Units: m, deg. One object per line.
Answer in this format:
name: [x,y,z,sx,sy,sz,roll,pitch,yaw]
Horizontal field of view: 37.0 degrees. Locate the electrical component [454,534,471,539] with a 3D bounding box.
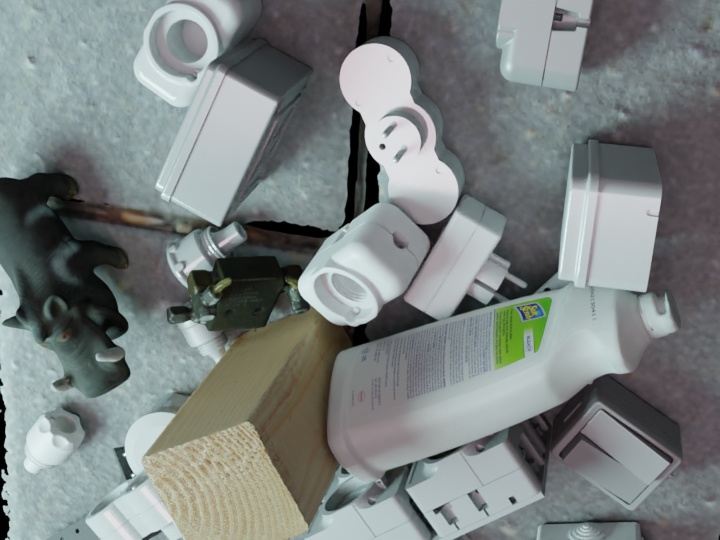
electrical component: [0.067,0.281,0.918,0.100,0.048,0.099,-25,103,21]

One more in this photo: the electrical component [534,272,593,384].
electrical component: [0.154,0.050,0.809,0.079,0.044,0.077,48,114,7]

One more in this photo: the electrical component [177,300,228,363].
electrical component: [-0.125,0.054,0.886,0.035,0.035,0.061,-23,106,20]

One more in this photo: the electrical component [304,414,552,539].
electrical component: [0.052,0.164,0.847,0.186,0.105,0.060,-31,101,22]

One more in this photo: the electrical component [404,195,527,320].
electrical component: [0.088,0.001,0.809,0.076,0.047,0.083,30,114,1]

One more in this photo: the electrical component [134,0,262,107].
electrical component: [-0.121,-0.170,0.787,0.054,0.059,0.095,36,114,-2]

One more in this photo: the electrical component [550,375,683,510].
electrical component: [0.202,0.136,0.825,0.096,0.061,0.061,35,114,-1]

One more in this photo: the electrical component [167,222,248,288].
electrical component: [-0.119,-0.015,0.854,0.062,0.048,0.048,-33,100,14]

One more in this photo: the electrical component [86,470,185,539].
electrical component: [-0.152,0.195,0.878,0.138,0.052,0.073,-34,99,22]

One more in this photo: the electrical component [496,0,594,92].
electrical component: [0.127,-0.175,0.730,0.059,0.053,0.095,11,112,9]

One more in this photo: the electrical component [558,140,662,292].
electrical component: [0.170,-0.039,0.738,0.057,0.113,0.078,7,112,9]

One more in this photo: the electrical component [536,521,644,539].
electrical component: [0.190,0.254,0.879,0.100,0.048,0.099,-5,109,15]

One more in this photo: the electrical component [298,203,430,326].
electrical component: [0.000,0.000,0.801,0.054,0.059,0.095,42,141,-13]

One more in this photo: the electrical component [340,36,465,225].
electrical component: [0.029,-0.096,0.771,0.052,0.073,0.138,-20,105,19]

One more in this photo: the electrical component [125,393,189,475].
electrical component: [-0.155,0.148,0.920,0.080,0.051,0.080,4,111,12]

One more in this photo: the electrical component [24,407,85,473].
electrical component: [-0.277,0.155,0.956,0.043,0.043,0.062,40,115,-4]

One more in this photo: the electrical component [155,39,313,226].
electrical component: [-0.089,-0.102,0.779,0.056,0.108,0.108,28,114,-1]
